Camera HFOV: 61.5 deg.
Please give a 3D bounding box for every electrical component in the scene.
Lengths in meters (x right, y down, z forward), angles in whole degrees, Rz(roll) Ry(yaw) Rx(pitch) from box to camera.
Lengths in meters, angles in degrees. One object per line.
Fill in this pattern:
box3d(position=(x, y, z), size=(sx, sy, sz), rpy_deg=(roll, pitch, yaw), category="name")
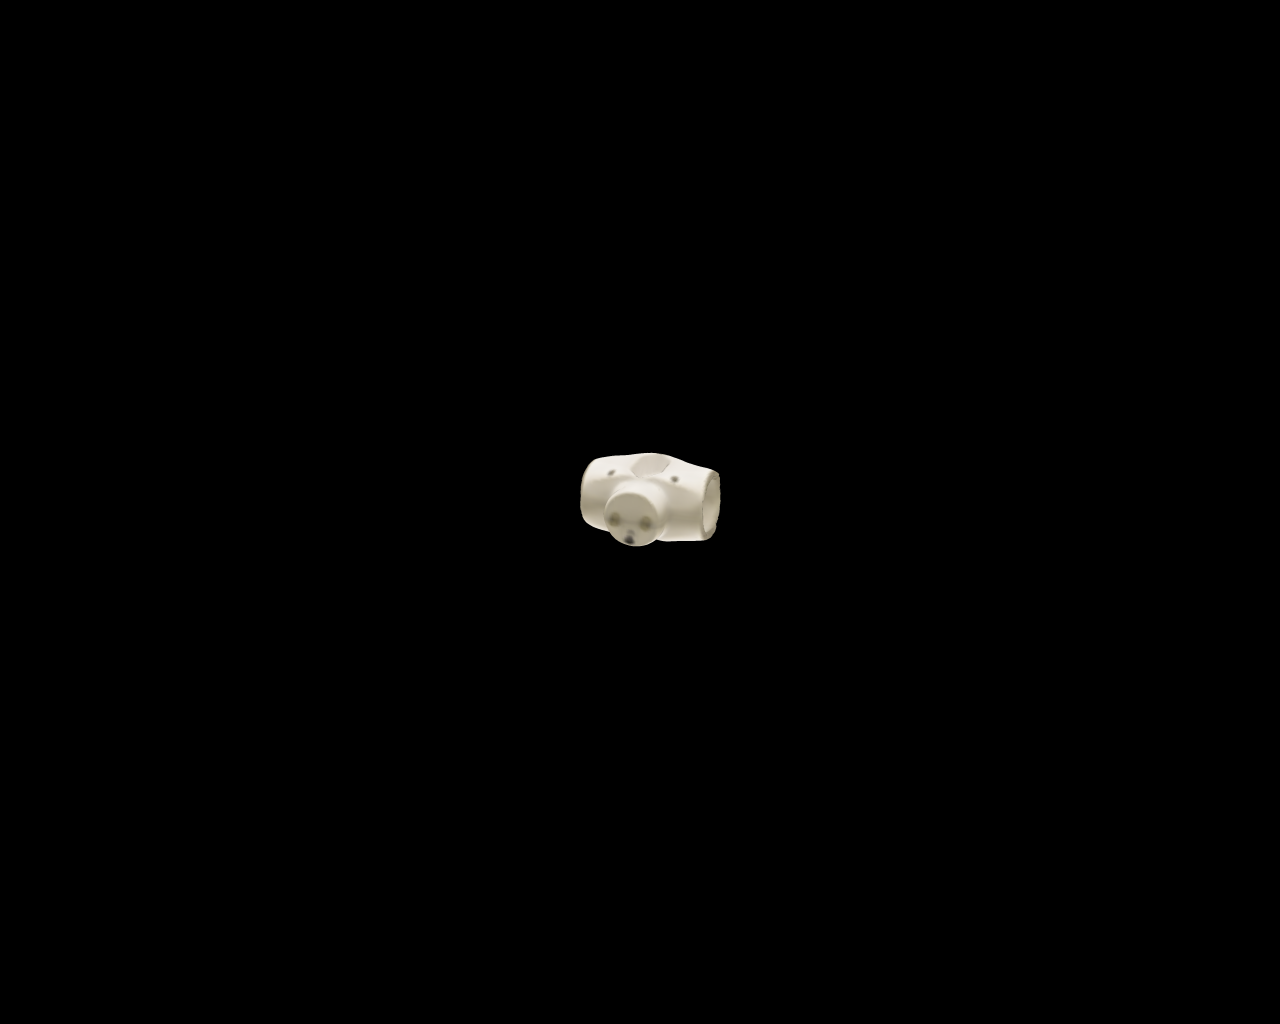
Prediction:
box3d(position=(0.001, -0.003, 0.650), size=(0.077, 0.043, 0.079), rpy_deg=(8, 24, 18), category="electrical component")
